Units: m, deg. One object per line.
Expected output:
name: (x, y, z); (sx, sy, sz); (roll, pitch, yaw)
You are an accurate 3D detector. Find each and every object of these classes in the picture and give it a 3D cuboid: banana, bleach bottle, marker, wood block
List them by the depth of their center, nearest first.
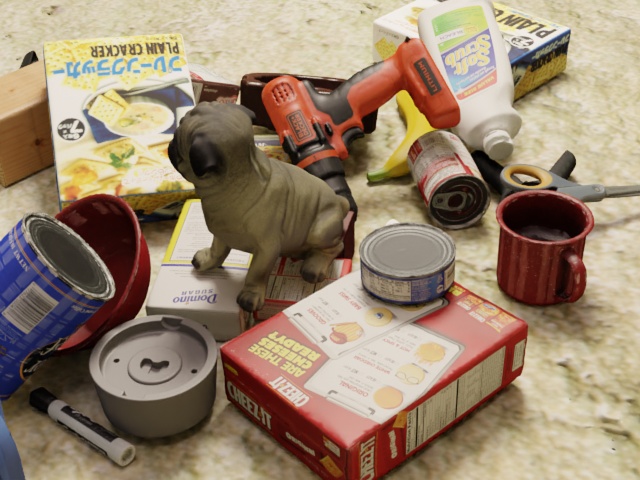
marker: (-0.205, 0.156, 0.906); (0.121, 0.020, 0.020); (24, 43, 31)
bleach bottle: (0.186, -0.187, 1.247); (0.102, 0.068, 0.251); (-15, 46, 3)
banana: (0.108, -0.130, 1.275); (0.070, 0.037, 0.197); (9, 37, 11)
wood block: (-0.322, -0.157, 1.286); (0.090, 0.091, 0.205); (28, 45, 34)

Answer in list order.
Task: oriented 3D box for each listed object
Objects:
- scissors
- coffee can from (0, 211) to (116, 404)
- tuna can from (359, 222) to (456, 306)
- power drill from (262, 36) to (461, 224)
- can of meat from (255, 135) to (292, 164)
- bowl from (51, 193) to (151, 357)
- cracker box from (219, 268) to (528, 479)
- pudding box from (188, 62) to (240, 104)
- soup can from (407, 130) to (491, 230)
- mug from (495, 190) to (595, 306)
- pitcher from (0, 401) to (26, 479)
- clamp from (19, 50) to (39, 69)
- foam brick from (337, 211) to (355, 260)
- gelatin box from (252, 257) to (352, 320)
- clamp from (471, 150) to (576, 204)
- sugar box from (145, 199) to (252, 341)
scissors: (0.275, -0.060, 1.138); (0.201, 0.016, 0.096); (-17, 49, -30)
coffee can: (-0.261, 0.059, 0.918); (0.140, 0.102, 0.103); (-43, 38, 10)
tuna can: (0.078, 0.021, 0.947); (0.086, 0.034, 0.086); (-3, 33, 2)
power drill: (0.051, -0.120, 1.137); (0.187, 0.057, 0.184); (-25, 76, -4)
can of meat: (-0.070, -0.071, 1.185); (0.102, 0.057, 0.084); (-1, 37, 0)
bowl: (-0.211, 0.040, 0.999); (0.162, 0.055, 0.162); (-18, 57, 30)
cracker box: (0.048, 0.106, 0.922); (0.213, 0.072, 0.164); (-29, 43, -31)
pudding box: (-0.170, -0.198, 1.349); (0.113, 0.039, 0.090); (1, 23, -47)
soup can: (0.138, -0.067, 1.161); (0.068, 0.068, 0.102); (-7, 36, -8)
mug: (0.220, 0.016, 1.031); (0.093, 0.081, 0.117); (-16, 38, -19)
pitcher: (-0.283, 0.124, 0.762); (0.149, 0.243, 0.145); (-3, 30, -10)
clamp: (-0.364, -0.195, 1.371); (0.165, 0.036, 0.209); (-1, 34, 27)
foam brick: (-0.007, 0.001, 1.086); (0.078, 0.051, 0.053); (8, 38, 12)
gelatin box: (-0.017, 0.049, 1.040); (0.089, 0.030, 0.073); (4, 37, 8)
clamp: (0.239, -0.049, 1.158); (0.120, 0.039, 0.171); (-10, 42, -3)
sugar box: (-0.107, 0.027, 1.061); (0.093, 0.048, 0.176); (3, 40, 7)
